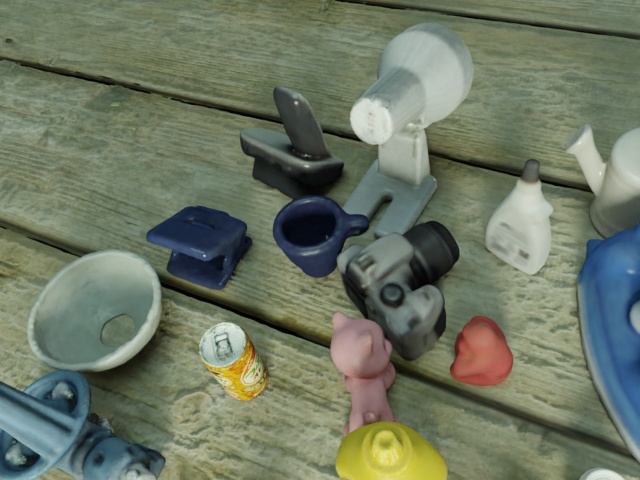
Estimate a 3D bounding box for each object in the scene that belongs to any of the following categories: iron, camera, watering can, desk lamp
[{"bbox_3d":[0.339,0.088,0.575,0.118,0.142,0.258,2,56,12],"label":"iron"},{"bbox_3d":[0.106,0.040,0.676,0.137,0.101,0.142,-33,56,-13],"label":"camera"},{"bbox_3d":[0.375,-0.084,0.656,0.172,0.194,0.101,1,55,11],"label":"watering can"},{"bbox_3d":[0.104,-0.136,0.731,0.117,0.214,0.203,22,62,24],"label":"desk lamp"}]

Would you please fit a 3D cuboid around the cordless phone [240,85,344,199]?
[{"bbox_3d":[-0.049,-0.152,0.787,0.147,0.185,0.094,24,63,25],"label":"cordless phone"}]

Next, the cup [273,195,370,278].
[{"bbox_3d":[0.007,0.003,0.724,0.117,0.095,0.091,-7,54,5],"label":"cup"}]

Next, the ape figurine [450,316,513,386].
[{"bbox_3d":[0.172,0.115,0.617,0.078,0.092,0.076,-39,57,-16],"label":"ape figurine"}]

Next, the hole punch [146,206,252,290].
[{"bbox_3d":[-0.159,-0.004,0.762,0.108,0.091,0.101,16,60,21],"label":"hole punch"}]

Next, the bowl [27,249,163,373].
[{"bbox_3d":[-0.268,0.099,0.720,0.167,0.075,0.167,-5,55,7],"label":"bowl"}]

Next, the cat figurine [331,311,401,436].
[{"bbox_3d":[0.047,0.141,0.606,0.067,0.118,0.127,-9,54,4],"label":"cat figurine"}]

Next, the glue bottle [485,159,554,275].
[{"bbox_3d":[0.234,-0.031,0.658,0.037,0.173,0.078,-42,58,-18],"label":"glue bottle"}]

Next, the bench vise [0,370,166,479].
[{"bbox_3d":[-0.256,0.182,0.569,0.207,0.220,0.121,2,56,12],"label":"bench vise"}]
